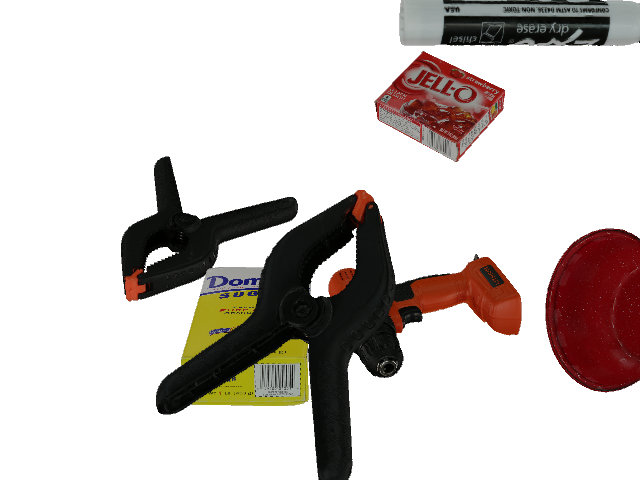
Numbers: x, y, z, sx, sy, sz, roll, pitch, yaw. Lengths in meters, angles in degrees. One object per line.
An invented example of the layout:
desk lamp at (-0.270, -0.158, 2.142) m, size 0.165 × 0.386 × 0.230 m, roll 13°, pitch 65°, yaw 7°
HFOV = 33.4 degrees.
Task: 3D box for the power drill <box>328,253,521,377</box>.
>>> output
power drill at (0.112, 0.076, 1.129) m, size 0.187 × 0.057 × 0.184 m, roll -6°, pitch 28°, yaw -11°

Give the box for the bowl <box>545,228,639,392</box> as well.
bowl at (0.297, 0.069, 1.028) m, size 0.161 × 0.162 × 0.055 m, roll 0°, pitch 0°, yaw -28°

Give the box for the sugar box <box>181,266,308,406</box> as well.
sugar box at (-0.055, 0.071, 0.852) m, size 0.093 × 0.048 × 0.176 m, roll 1°, pitch 23°, yaw 0°

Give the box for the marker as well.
marker at (0.092, -0.085, 0.415) m, size 0.121 × 0.020 × 0.020 m, roll 0°, pitch 0°, yaw -1°

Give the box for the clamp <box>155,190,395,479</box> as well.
clamp at (-0.001, 0.054, 0.602) m, size 0.120 × 0.171 × 0.039 m, roll 32°, pitch -11°, yaw 17°

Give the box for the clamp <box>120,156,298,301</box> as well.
clamp at (-0.141, -0.013, 1.061) m, size 0.165 × 0.036 × 0.209 m, roll 22°, pitch 40°, yaw 21°

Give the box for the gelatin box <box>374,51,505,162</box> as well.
gelatin box at (0.104, -0.119, 0.931) m, size 0.089 × 0.073 × 0.030 m, roll 32°, pitch -26°, yaw 25°
